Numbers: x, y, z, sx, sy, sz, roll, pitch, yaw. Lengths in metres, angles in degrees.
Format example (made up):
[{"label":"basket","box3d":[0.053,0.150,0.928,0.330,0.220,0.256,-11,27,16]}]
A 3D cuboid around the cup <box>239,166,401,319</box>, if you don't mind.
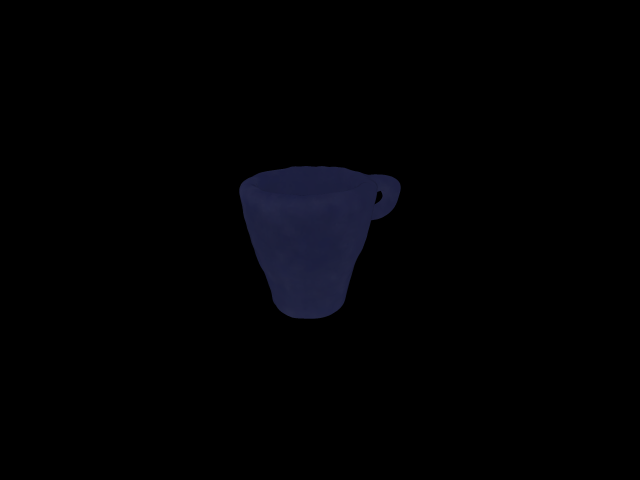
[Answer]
[{"label":"cup","box3d":[0.004,0.001,0.400,0.118,0.095,0.091,-11,23,-27]}]
